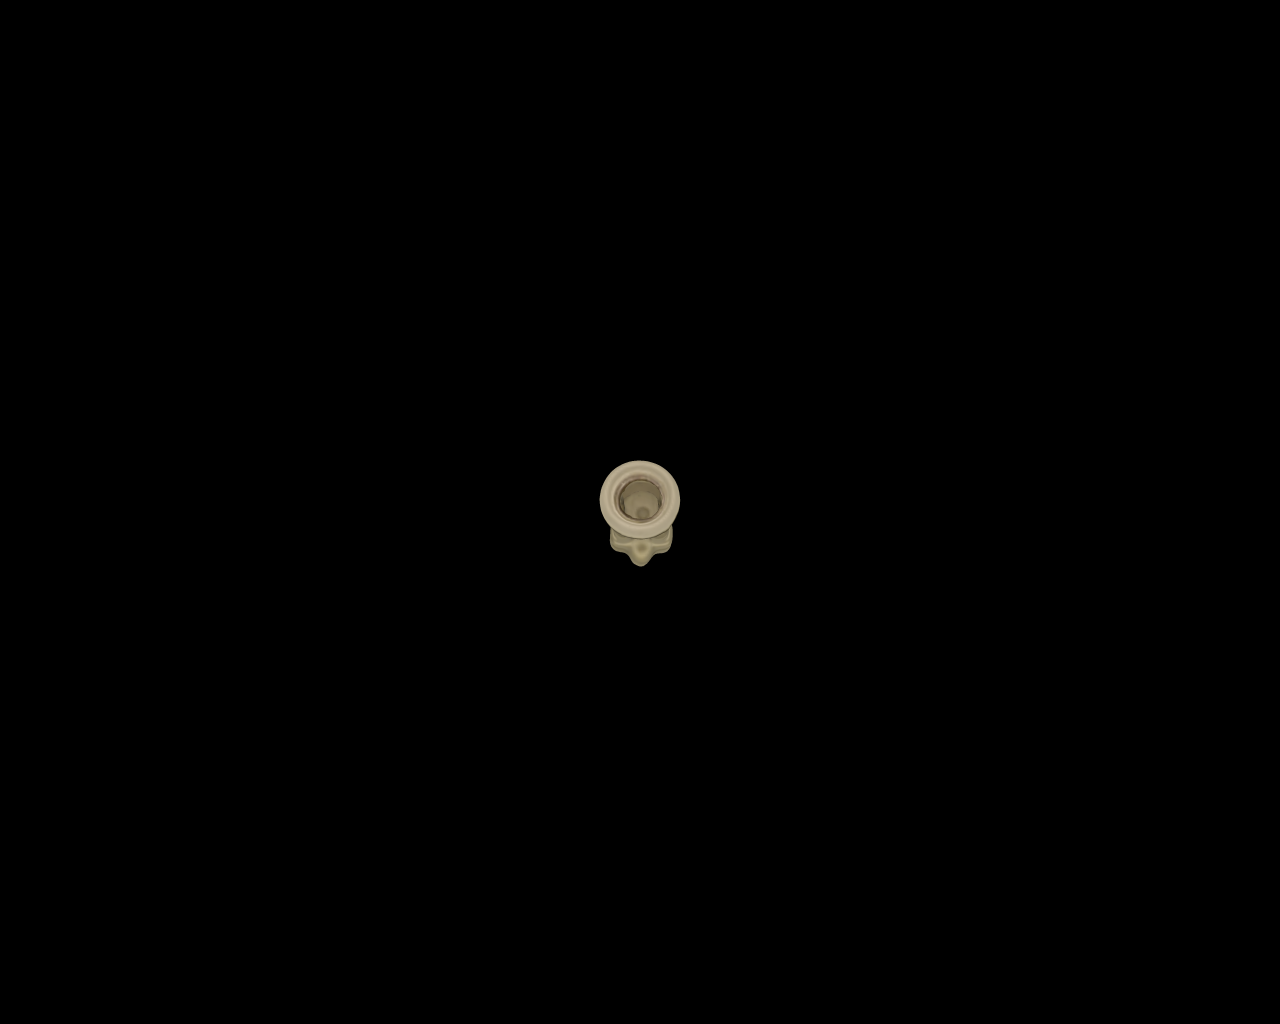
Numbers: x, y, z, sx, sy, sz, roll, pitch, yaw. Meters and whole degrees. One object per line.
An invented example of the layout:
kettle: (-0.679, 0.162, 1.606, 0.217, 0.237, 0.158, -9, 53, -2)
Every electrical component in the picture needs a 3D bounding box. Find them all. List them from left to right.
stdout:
electrical component: (0.001, -0.003, 0.650, 0.048, 0.066, 0.055, 0, -15, 0)
